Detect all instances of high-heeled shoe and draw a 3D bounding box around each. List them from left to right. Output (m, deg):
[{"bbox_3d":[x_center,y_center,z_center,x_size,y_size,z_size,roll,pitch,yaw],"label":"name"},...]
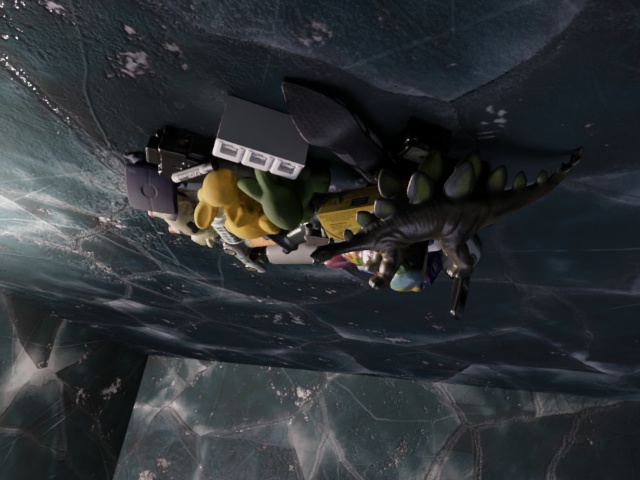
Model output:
[{"bbox_3d":[0.039,-0.185,0.907,0.086,0.145,0.248,-39,103,20],"label":"high-heeled shoe"}]

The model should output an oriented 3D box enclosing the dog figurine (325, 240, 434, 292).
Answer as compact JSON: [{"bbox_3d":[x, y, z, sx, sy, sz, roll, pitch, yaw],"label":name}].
[{"bbox_3d":[0.108,0.030,1.063,0.219,0.108,0.191,6,-168,18],"label":"dog figurine"}]

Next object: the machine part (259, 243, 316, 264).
[{"bbox_3d":[-0.045,0.022,1.353,0.243,0.079,0.079,-2,153,27],"label":"machine part"}]

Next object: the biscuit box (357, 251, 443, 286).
[{"bbox_3d":[0.170,0.045,1.197,0.203,0.063,0.059,9,137,42],"label":"biscuit box"}]

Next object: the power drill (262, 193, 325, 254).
[{"bbox_3d":[-0.040,-0.046,1.206,0.207,0.086,0.232,-22,132,40],"label":"power drill"}]

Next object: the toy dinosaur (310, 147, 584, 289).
[{"bbox_3d":[0.207,-0.042,0.868,0.472,0.105,0.198,-14,121,-10],"label":"toy dinosaur"}]

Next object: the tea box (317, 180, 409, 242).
[{"bbox_3d":[0.093,-0.042,0.983,0.170,0.068,0.098,-6,128,30],"label":"tea box"}]

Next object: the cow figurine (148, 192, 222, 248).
[{"bbox_3d":[-0.308,-0.048,1.301,0.127,0.085,0.194,7,156,22],"label":"cow figurine"}]

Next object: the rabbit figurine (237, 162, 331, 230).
[{"bbox_3d":[-0.063,-0.091,0.986,0.159,0.170,0.121,36,116,-14],"label":"rabbit figurine"}]

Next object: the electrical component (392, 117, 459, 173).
[{"bbox_3d":[0.188,-0.152,0.900,0.119,0.048,0.075,14,157,-9],"label":"electrical component"}]

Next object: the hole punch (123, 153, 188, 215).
[{"bbox_3d":[-0.353,-0.120,1.147,0.142,0.092,0.115,12,153,5],"label":"hole punch"}]

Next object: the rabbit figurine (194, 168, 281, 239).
[{"bbox_3d":[-0.175,-0.083,1.068,0.162,0.122,0.173,-9,150,22],"label":"rabbit figurine"}]

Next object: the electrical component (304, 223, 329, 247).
[{"bbox_3d":[-0.002,-0.004,1.161,0.063,0.021,0.093,7,149,12],"label":"electrical component"}]

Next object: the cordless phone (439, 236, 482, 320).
[{"bbox_3d":[0.298,0.075,1.202,0.089,0.184,0.146,-1,155,34],"label":"cordless phone"}]

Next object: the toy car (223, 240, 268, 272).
[{"bbox_3d":[-0.193,0.024,1.419,0.056,0.073,0.201,3,156,25],"label":"toy car"}]

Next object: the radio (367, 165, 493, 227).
[{"bbox_3d":[0.212,-0.077,1.027,0.230,0.073,0.131,1,154,26],"label":"radio"}]

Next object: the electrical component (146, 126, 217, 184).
[{"bbox_3d":[-0.269,-0.163,1.051,0.134,0.058,0.115,13,154,-9],"label":"electrical component"}]
